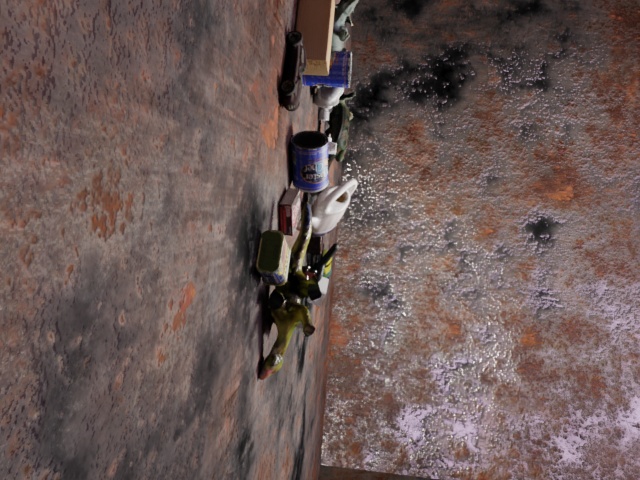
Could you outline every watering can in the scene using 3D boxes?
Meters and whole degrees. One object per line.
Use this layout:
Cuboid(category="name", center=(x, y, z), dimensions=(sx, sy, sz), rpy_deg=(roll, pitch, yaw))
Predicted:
Cuboid(category="watering can", center=(0.005, -0.088, 1.754), dimensions=(0.353, 0.104, 0.219), rpy_deg=(-41, 169, -37))

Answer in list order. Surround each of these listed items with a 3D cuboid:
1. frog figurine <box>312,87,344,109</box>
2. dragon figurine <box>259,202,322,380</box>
Cuboid(category="frog figurine", center=(0.032, -0.506, 1.765), dimensions=(0.156, 0.122, 0.140), rpy_deg=(66, 7, -54))
Cuboid(category="dragon figurine", center=(-0.082, 0.132, 1.257), dimensions=(0.238, 0.122, 0.418), rpy_deg=(129, -25, -61))
